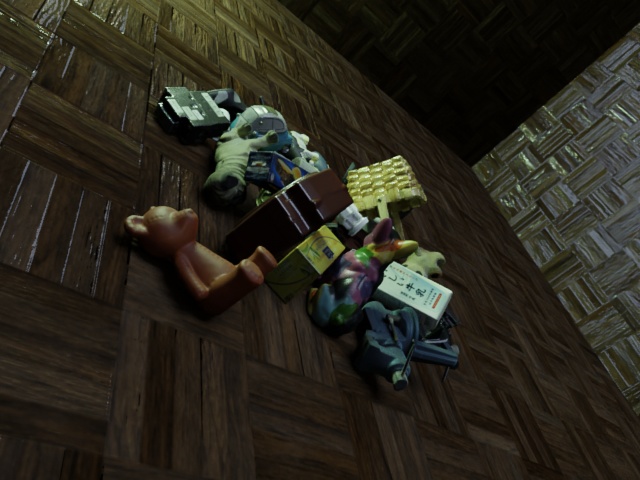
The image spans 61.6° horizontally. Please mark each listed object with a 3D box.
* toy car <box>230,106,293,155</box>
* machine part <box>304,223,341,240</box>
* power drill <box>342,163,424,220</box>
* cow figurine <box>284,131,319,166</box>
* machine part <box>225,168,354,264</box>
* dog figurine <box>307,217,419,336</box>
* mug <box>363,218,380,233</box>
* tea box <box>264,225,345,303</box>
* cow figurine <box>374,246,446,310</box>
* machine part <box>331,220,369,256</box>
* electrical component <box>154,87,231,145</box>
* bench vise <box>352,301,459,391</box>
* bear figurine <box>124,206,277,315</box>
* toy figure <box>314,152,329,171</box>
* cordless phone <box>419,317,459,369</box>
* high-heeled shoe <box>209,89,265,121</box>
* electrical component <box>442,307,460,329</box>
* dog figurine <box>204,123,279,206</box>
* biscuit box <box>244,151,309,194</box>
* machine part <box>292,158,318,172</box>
[{"bbox_3d":[-0.134,-0.259,1.254,0.161,0.102,0.109,-6,42,-32],"label":"toy car"},{"bbox_3d":[-0.002,-0.004,1.177,0.084,0.039,0.139,11,32,11],"label":"machine part"},{"bbox_3d":[0.157,-0.128,1.476,0.207,0.232,0.086,25,62,-3],"label":"power drill"},{"bbox_3d":[-0.059,-0.218,1.404,0.098,0.068,0.167,18,35,-43],"label":"cow figurine"},{"bbox_3d":[-0.055,-0.036,0.948,0.087,0.201,0.201,55,31,-1],"label":"machine part"},{"bbox_3d":[0.084,0.062,1.029,0.108,0.219,0.191,41,24,-7],"label":"dog figurine"},{"bbox_3d":[0.155,-0.026,1.449,0.107,0.080,0.109,40,29,6],"label":"mug"},{"bbox_3d":[-0.026,0.042,1.024,0.068,0.098,0.169,48,22,1],"label":"tea box"},{"bbox_3d":[0.205,0.088,1.242,0.127,0.195,0.085,54,-13,31],"label":"cow figurine"},{"bbox_3d":[0.085,0.020,1.290,0.179,0.056,0.179,37,25,-20],"label":"machine part"},{"bbox_3d":[-0.271,-0.258,1.112,0.134,0.058,0.115,-18,65,-48],"label":"electrical component"},{"bbox_3d":[0.177,0.210,1.048,0.240,0.128,0.224,16,15,-19],"label":"bench vise"},{"bbox_3d":[-0.177,0.010,0.794,0.196,0.132,0.120,53,15,-2],"label":"bear figurine"},{"bbox_3d":[0.010,-0.169,1.454,0.057,0.064,0.154,86,-20,-66],"label":"toy figure"},{"bbox_3d":[0.276,0.224,1.289,0.184,0.089,0.147,42,21,-40],"label":"cordless phone"},{"bbox_3d":[-0.201,-0.284,1.309,0.249,0.086,0.145,-12,92,-43],"label":"high-heeled shoe"},{"bbox_3d":[0.285,0.183,1.349,0.119,0.075,0.048,46,23,6],"label":"electrical component"},{"bbox_3d":[-0.188,-0.145,1.072,0.190,0.173,0.121,-41,125,-41],"label":"dog figurine"},{"bbox_3d":[-0.062,-0.116,1.066,0.202,0.063,0.059,20,79,-57],"label":"biscuit box"},{"bbox_3d":[-0.009,-0.129,1.339,0.243,0.079,0.079,32,28,-30],"label":"machine part"}]
